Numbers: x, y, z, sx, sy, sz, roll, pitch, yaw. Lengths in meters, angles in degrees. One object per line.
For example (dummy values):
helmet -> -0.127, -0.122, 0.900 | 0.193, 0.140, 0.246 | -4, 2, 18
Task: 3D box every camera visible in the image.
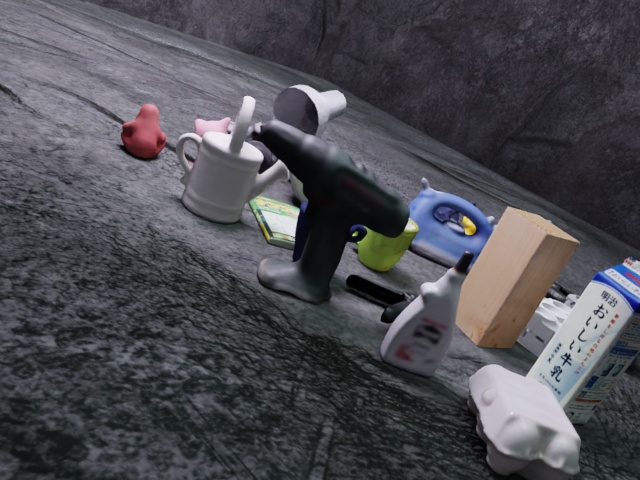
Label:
camera -> -0.147, -0.187, 1.172 | 0.143, 0.101, 0.136 | 19, 20, -15

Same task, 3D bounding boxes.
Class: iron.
iron -> 0.290, -0.023, 1.212 | 0.258, 0.141, 0.118 | 24, 20, -4

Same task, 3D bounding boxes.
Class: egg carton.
egg carton -> 0.226, 0.208, 0.656 | 0.107, 0.069, 0.150 | 22, 20, -8

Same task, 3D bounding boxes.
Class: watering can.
watering can -> -0.134, -0.131, 0.905 | 0.173, 0.194, 0.100 | 12, 23, -32

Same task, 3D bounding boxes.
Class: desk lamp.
desk lamp -> -0.027, -0.235, 1.268 | 0.117, 0.213, 0.204 | 32, 21, 20

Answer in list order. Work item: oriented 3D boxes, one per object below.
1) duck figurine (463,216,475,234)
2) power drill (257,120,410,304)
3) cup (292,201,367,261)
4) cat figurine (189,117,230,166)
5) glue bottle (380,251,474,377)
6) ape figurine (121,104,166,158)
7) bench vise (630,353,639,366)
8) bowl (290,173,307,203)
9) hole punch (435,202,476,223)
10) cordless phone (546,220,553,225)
duck figurine -> 0.380, -0.017, 1.388 | 0.104, 0.086, 0.078 | 28, 20, 10
power drill -> -0.005, -0.028, 0.773 | 0.230, 0.208, 0.075 | 20, 20, -13
cup -> 0.008, 0.003, 0.880 | 0.118, 0.095, 0.091 | 14, 22, -27
cat figurine -> -0.190, -0.166, 1.041 | 0.067, 0.118, 0.127 | 7, 26, -41
glue bottle -> 0.143, 0.087, 0.710 | 0.078, 0.173, 0.037 | 20, 20, -14
ape figurine -> -0.309, -0.197, 1.016 | 0.078, 0.092, 0.076 | 19, 20, -15
bench vise -> 0.631, 0.127, 1.122 | 0.121, 0.219, 0.208 | 27, 20, 5
bowl -> 0.006, -0.096, 1.159 | 0.167, 0.075, 0.167 | 22, 20, -8
hole punch -> 0.337, -0.076, 1.481 | 0.101, 0.091, 0.109 | 33, 21, 21
cordless phone -> 0.419, 0.045, 1.130 | 0.094, 0.185, 0.148 | 33, 21, 22
